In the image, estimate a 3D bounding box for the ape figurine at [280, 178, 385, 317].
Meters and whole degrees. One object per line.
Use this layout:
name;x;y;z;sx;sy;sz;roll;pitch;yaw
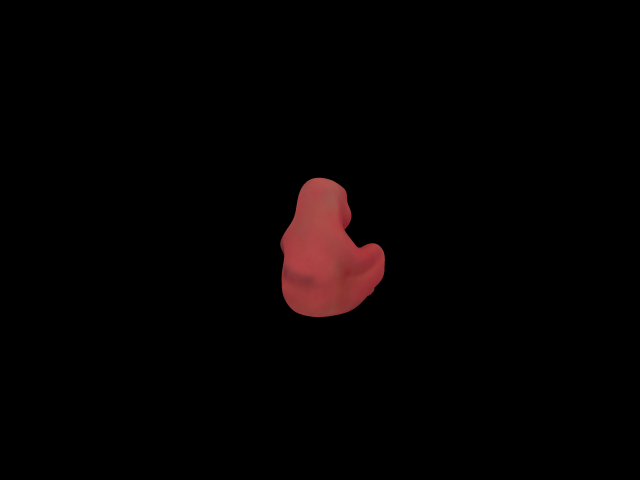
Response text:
ape figurine;0.004;0.001;0.400;0.077;0.092;0.076;17;28;37
